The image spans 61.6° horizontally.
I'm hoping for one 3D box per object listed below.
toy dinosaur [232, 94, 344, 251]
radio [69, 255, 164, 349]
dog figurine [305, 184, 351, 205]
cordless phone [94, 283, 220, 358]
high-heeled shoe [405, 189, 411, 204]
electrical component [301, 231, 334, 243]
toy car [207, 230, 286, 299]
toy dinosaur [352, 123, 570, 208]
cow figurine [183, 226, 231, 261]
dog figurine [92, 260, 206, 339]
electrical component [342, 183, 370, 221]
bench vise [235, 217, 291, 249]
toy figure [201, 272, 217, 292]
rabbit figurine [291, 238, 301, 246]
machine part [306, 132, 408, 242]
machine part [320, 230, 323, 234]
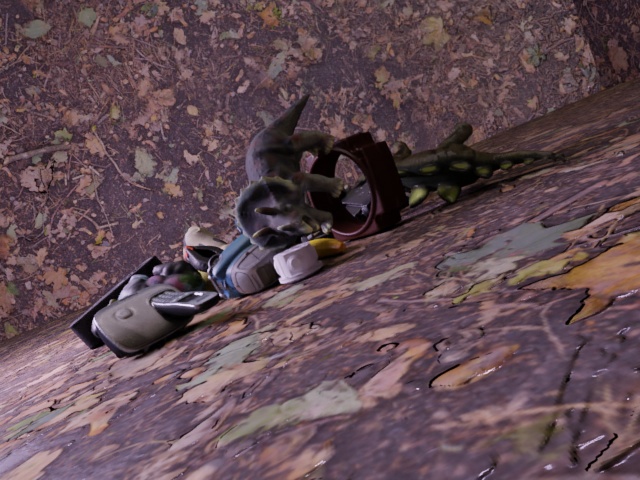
[{"bbox_3d":[-0.070,-0.132,0.983,0.192,0.405,0.131,4,-40,-23],"label":"toy dinosaur"},{"bbox_3d":[-0.443,0.136,1.204,0.229,0.073,0.131,-43,12,-21],"label":"radio"},{"bbox_3d":[-0.032,-0.130,1.388,0.172,0.121,0.191,-22,46,-20],"label":"dog figurine"},{"bbox_3d":[-0.245,0.122,0.828,0.184,0.088,0.146,-11,12,46],"label":"cordless phone"},{"bbox_3d":[0.186,-0.156,1.411,0.086,0.145,0.249,-22,4,17],"label":"high-heeled shoe"},{"bbox_3d":[-0.004,-0.003,1.224,0.102,0.045,0.078,-27,8,-39],"label":"electrical component"},{"bbox_3d":[-0.118,0.043,0.978,0.162,0.109,0.103,-39,34,-26],"label":"toy car"},{"bbox_3d":[0.264,-0.150,1.112,0.472,0.105,0.198,-10,31,33],"label":"toy dinosaur"},{"bbox_3d":[-0.245,0.030,1.290,0.085,0.195,0.127,-44,-26,-34],"label":"cow figurine"},{"bbox_3d":[-0.327,0.123,1.029,0.192,0.108,0.219,-20,10,3],"label":"dog figurine"},{"bbox_3d":[0.115,-0.092,1.301,0.134,0.058,0.115,-48,28,-20],"label":"electrical component"},{"bbox_3d":[-0.137,-0.008,1.334,0.129,0.224,0.240,-21,-27,-37],"label":"bench vise"},{"bbox_3d":[-0.232,0.080,1.171,0.180,0.082,0.089,-19,4,12],"label":"toy figure"},{"bbox_3d":[-0.087,-0.031,1.460,0.159,0.121,0.170,-25,9,33],"label":"rabbit figurine"},{"bbox_3d":[0.066,-0.105,1.106,0.087,0.201,0.201,-26,6,-40],"label":"machine part"},{"bbox_3d":[0.028,-0.021,1.318,0.084,0.039,0.139,-17,-1,-36],"label":"machine part"}]
